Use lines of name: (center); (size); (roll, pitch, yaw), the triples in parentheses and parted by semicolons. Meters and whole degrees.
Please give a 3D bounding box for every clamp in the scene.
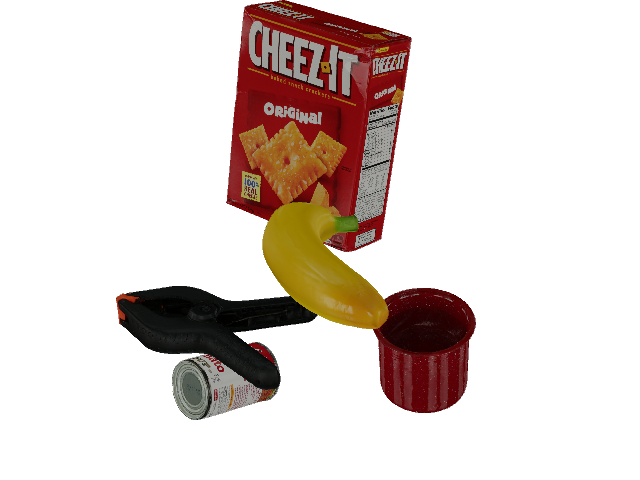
clamp: (-0.087, 0.068, 0.907); (0.172, 0.039, 0.120); (17, 27, 20)

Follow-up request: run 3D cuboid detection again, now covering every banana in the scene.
banana: (-0.002, 0.008, 0.673); (0.069, 0.037, 0.198); (-2, 19, -2)

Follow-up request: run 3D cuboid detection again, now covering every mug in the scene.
mug: (0.097, 0.096, 0.990); (0.093, 0.081, 0.117); (3, 38, 9)

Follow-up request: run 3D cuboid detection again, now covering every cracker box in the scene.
cracker box: (-0.008, -0.114, 1.065); (0.164, 0.214, 0.071); (24, 29, 32)

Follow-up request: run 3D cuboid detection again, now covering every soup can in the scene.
soup can: (-0.105, 0.155, 1.177); (0.102, 0.068, 0.069); (-9, 6, -44)
